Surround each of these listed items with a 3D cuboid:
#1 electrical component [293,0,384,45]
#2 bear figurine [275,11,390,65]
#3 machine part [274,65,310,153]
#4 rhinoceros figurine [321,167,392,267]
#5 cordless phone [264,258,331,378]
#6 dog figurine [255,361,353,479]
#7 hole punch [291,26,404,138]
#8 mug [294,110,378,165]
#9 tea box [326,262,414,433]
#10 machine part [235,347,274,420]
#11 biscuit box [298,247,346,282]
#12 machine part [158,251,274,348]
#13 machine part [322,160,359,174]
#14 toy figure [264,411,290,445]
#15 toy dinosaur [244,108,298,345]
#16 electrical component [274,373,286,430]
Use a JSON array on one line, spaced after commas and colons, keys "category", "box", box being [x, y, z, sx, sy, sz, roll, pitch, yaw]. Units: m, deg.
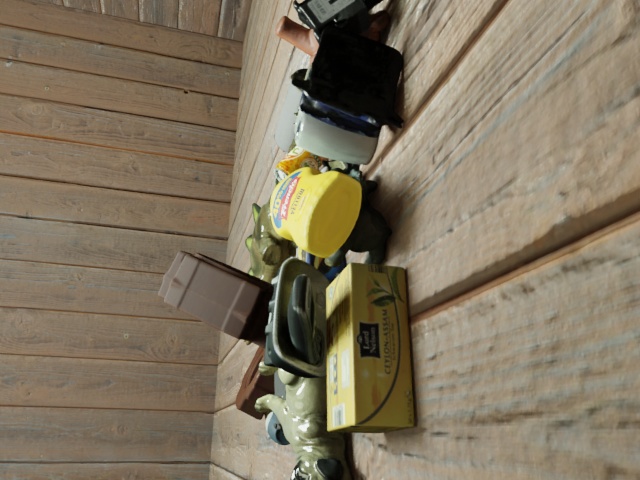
[{"category": "electrical component", "box": [0.034, -0.305, 0.703, 0.075, 0.119, 0.047, 62, -175, 16]}, {"category": "bear figurine", "box": [0.016, -0.316, 0.801, 0.120, 0.132, 0.196, -50, 17, 12]}, {"category": "machine part", "box": [-0.040, -0.255, 1.081, 0.243, 0.079, 0.079, 116, 156, -55]}, {"category": "rhinoceros figurine", "box": [0.035, -0.036, 0.707, 0.190, 0.073, 0.112, -112, 31, -61]}, {"category": "cordless phone", "box": [-0.024, 0.071, 0.643, 0.184, 0.089, 0.146, 92, -177, -55]}, {"category": "dog figurine", "box": [0.002, 0.234, 0.713, 0.191, 0.121, 0.172, -133, 44, -54]}, {"category": "hole punch", "box": [0.033, -0.185, 0.679, 0.092, 0.142, 0.116, 132, 156, -64]}, {"category": "mug", "box": [0.020, -0.163, 0.755, 0.080, 0.107, 0.109, 125, 146, -59]}, {"category": "tea box", "box": [0.051, 0.120, 0.590, 0.098, 0.068, 0.169, 127, 147, -63]}, {"category": "machine part", "box": [-0.111, 0.265, 1.070, 0.179, 0.056, 0.179, -60, 9, 16]}, {"category": "biscuit box", "box": [-0.002, -0.003, 0.858, 0.059, 0.063, 0.203, 115, 156, -48]}, {"category": "machine part", "box": [-0.128, 0.093, 0.840, 0.087, 0.201, 0.201, -66, -17, -3]}, {"category": "machine part", "box": [-0.006, -0.083, 0.829, 0.139, 0.039, 0.084, -36, 31, 4]}, {"category": "toy figure", "box": [-0.076, 0.340, 1.020, 0.064, 0.058, 0.154, -46, 9, -10]}, {"category": "toy dinosaur", "box": [-0.082, -0.007, 1.018, 0.199, 0.105, 0.470, 54, 130, 56]}, {"category": "electrical component", "box": [-0.041, 0.251, 0.915, 0.115, 0.058, 0.134, 127, 146, -60]}]
